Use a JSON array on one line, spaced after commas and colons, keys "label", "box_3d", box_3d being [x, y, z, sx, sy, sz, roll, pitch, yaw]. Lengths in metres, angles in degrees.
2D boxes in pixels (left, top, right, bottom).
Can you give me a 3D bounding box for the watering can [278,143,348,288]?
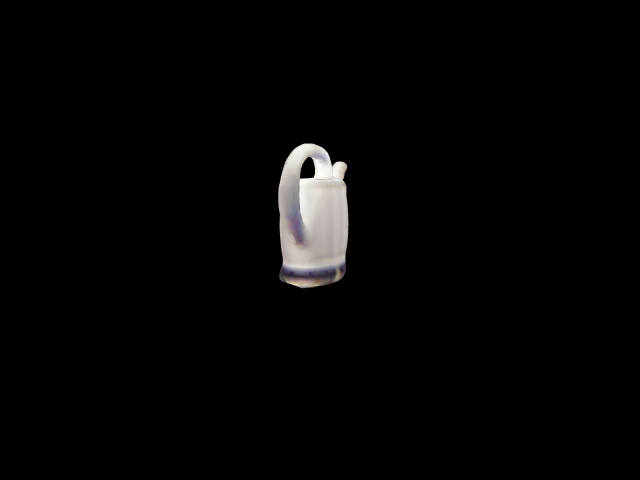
[{"label": "watering can", "box_3d": [0.003, -0.043, 0.850, 0.104, 0.223, 0.349, 1, 6, 16]}]
